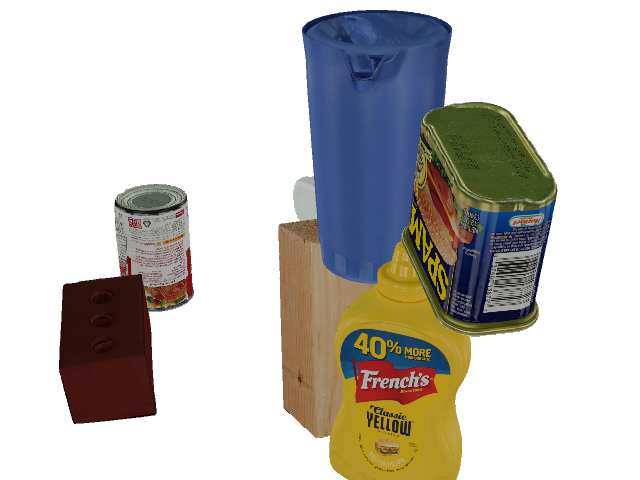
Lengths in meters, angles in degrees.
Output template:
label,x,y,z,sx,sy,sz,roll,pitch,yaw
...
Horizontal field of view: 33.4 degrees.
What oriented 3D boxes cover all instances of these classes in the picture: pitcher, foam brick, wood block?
label,x,y,z,sx,sy,sz,roll,pitch,yaw
pitcher,0.054,-0.092,1.008,0.149,0.243,0.145,-18,32,-31
foam brick,-0.133,0.068,0.669,0.053,0.051,0.078,-7,39,-7
wood block,0.015,0.086,1.110,0.090,0.206,0.091,-8,17,-24

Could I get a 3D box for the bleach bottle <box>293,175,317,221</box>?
label,x,y,z,sx,sy,sz,roll,pitch,yaw
bleach bottle,0.089,-0.084,1.314,0.103,0.068,0.250,28,45,35

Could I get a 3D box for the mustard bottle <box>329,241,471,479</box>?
label,x,y,z,sx,sy,sz,roll,pitch,yaw
mustard bottle,0.058,0.089,0.760,0.096,0.192,0.058,11,27,18

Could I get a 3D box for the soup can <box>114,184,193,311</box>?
label,x,y,z,sx,sy,sz,roll,pitch,yaw
soup can,-0.156,0.006,0.999,0.068,0.102,0.068,0,24,0

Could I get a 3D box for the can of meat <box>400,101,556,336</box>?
label,x,y,z,sx,sy,sz,roll,pitch,yaw
can of meat,0.083,-0.014,0.570,0.057,0.084,0.102,-5,38,-11
